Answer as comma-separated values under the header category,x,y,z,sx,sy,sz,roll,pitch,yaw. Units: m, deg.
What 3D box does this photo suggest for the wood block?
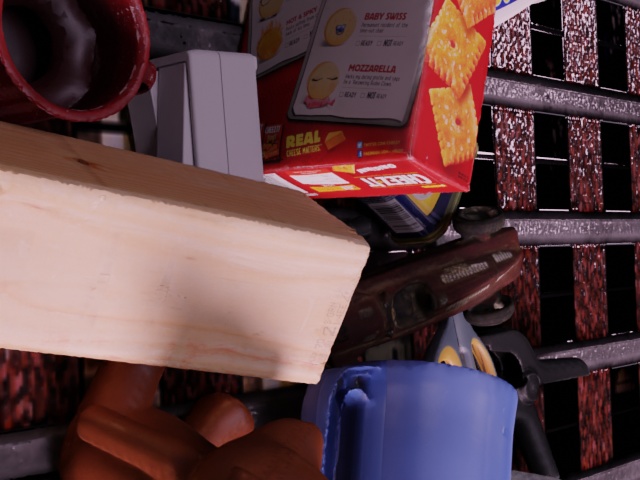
category,x,y,z,sx,sy,sz,roll,pitch,yaw
wood block,-0.091,0.008,0.563,0.205,0.091,0.090,12,106,-33

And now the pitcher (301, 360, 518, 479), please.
category,x,y,z,sx,sy,sz,roll,pitch,yaw
pitcher,0.046,0.199,0.654,0.149,0.145,0.243,9,65,-6

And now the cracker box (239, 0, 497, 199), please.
category,x,y,z,sx,sy,sz,roll,pitch,yaw
cracker box,0.029,-0.135,0.691,0.072,0.164,0.213,24,71,-45

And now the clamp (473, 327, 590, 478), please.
category,x,y,z,sx,sy,sz,roll,pitch,yaw
clamp,0.170,0.137,0.916,0.171,0.039,0.120,28,64,-35

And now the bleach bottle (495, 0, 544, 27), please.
category,x,y,z,sx,sy,sz,roll,pitch,yaw
bleach bottle,0.099,-0.192,0.843,0.250,0.068,0.102,-40,116,-37

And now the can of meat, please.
category,x,y,z,sx,sy,sz,roll,pitch,yaw
can of meat,0.064,-0.060,0.802,0.083,0.058,0.102,43,59,-35

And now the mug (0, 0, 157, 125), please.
category,x,y,z,sx,sy,sz,roll,pitch,yaw
mug,-0.142,-0.101,0.568,0.117,0.082,0.093,14,78,-45

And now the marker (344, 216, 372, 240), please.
category,x,y,z,sx,sy,sz,roll,pitch,yaw
marker,-0.005,0.001,0.753,0.120,0.020,0.020,-15,99,-46

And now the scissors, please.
category,x,y,z,sx,sy,sz,roll,pitch,yaw
scissors,0.093,0.052,0.827,0.096,0.016,0.202,-17,88,-51
